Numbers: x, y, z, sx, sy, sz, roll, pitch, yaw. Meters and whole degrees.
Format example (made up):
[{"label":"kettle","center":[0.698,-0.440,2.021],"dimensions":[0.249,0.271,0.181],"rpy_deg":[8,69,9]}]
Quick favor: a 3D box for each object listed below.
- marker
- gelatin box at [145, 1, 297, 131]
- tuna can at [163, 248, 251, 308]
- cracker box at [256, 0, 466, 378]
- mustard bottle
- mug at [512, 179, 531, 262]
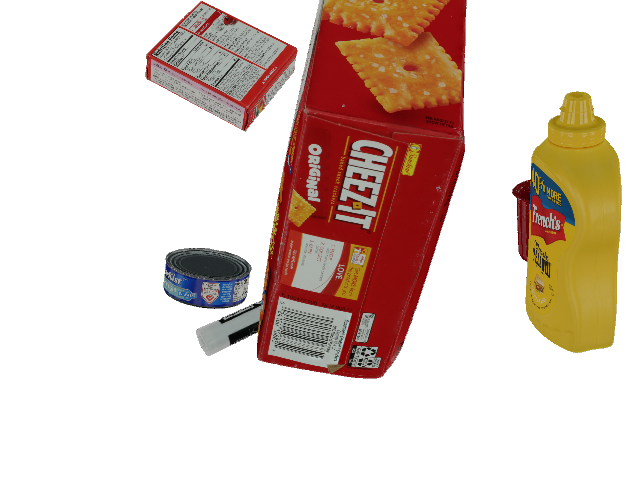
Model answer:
[{"label":"marker","center":[-0.023,0.042,0.699],"dimensions":[0.121,0.020,0.020],"rpy_deg":[-24,8,-19]},{"label":"gelatin box","center":[-0.073,-0.130,0.790],"dimensions":[0.089,0.073,0.030],"rpy_deg":[28,-34,10]},{"label":"tuna can","center":[-0.114,0.037,1.066],"dimensions":[0.086,0.034,0.086],"rpy_deg":[8,17,-3]},{"label":"cracker box","center":[0.025,-0.065,0.527],"dimensions":[0.072,0.213,0.164],"rpy_deg":[11,-44,-1]},{"label":"mustard bottle","center":[0.190,-0.018,0.804],"dimensions":[0.058,0.192,0.096],"rpy_deg":[-8,27,-9]},{"label":"mug","center":[0.277,-0.024,1.230],"dimensions":[0.117,0.081,0.093],"rpy_deg":[-21,27,-35]}]
